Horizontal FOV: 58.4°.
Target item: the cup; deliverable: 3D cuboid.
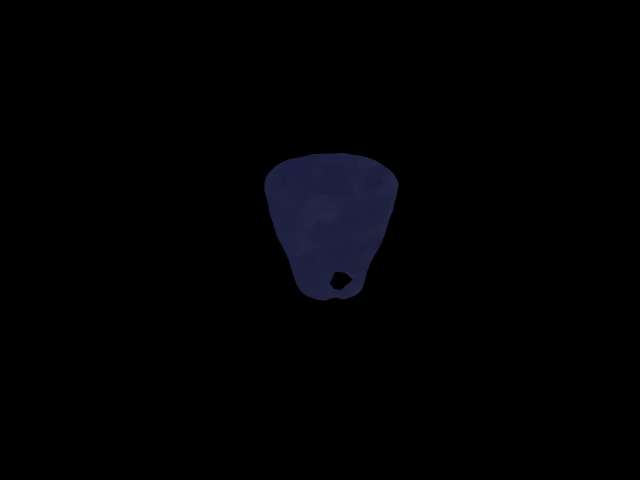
[{"bbox_3d":[0.004,0.001,0.400,0.091,0.095,0.118,9,30,17],"label":"cup"}]
